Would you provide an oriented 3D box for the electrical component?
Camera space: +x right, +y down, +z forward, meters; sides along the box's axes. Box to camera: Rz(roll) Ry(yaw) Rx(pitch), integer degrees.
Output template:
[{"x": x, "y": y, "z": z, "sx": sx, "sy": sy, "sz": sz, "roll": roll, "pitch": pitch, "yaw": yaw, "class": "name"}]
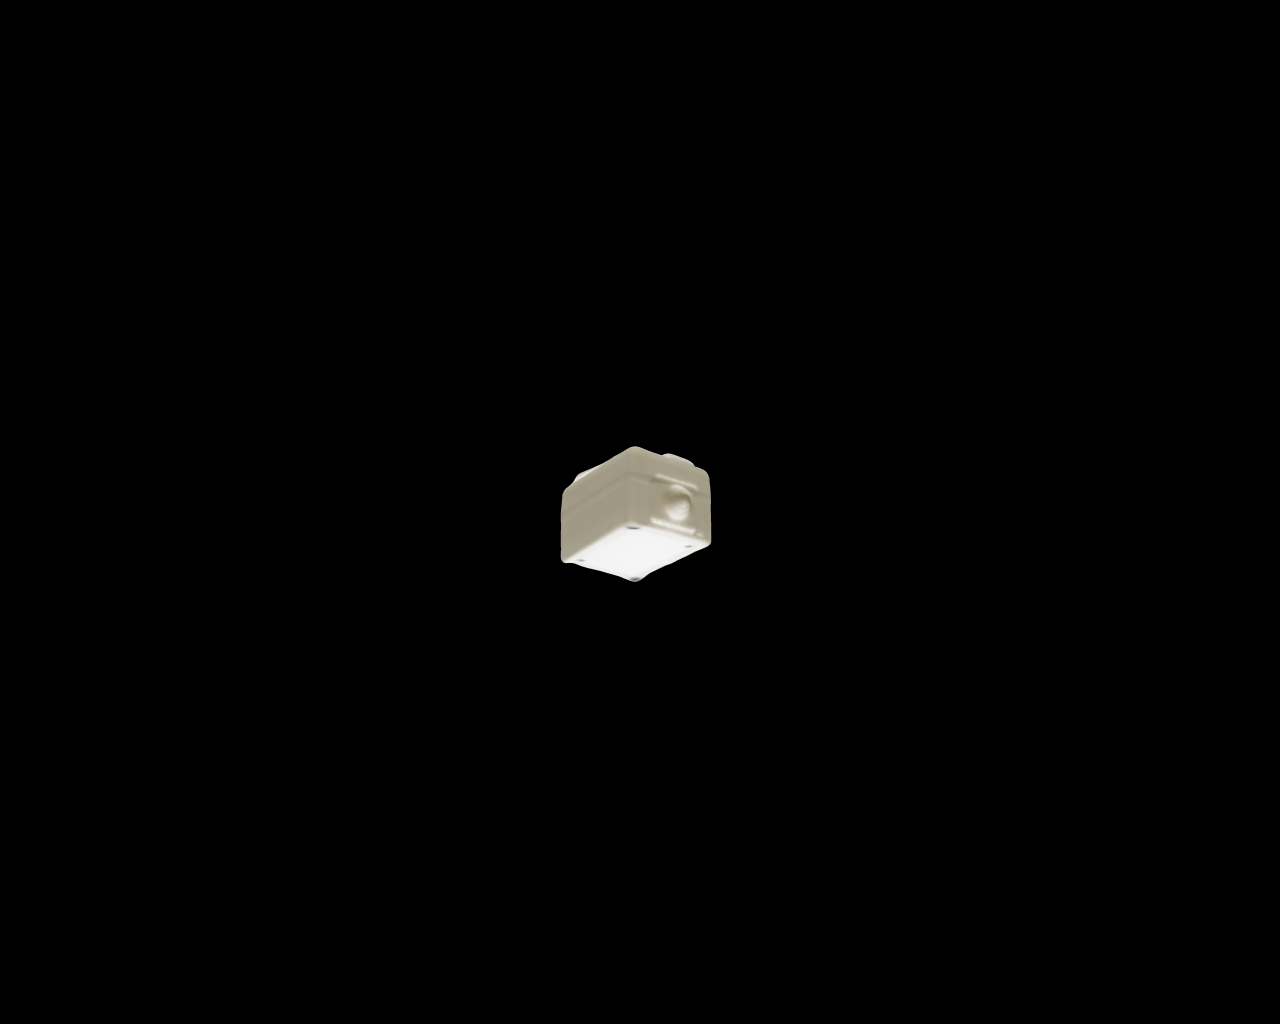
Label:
[{"x": 0.001, "y": -0.003, "z": 0.650, "sx": 0.062, "sy": 0.061, "sz": 0.096, "roll": 17, "pitch": -29, "yaw": -32, "class": "electrical component"}]
